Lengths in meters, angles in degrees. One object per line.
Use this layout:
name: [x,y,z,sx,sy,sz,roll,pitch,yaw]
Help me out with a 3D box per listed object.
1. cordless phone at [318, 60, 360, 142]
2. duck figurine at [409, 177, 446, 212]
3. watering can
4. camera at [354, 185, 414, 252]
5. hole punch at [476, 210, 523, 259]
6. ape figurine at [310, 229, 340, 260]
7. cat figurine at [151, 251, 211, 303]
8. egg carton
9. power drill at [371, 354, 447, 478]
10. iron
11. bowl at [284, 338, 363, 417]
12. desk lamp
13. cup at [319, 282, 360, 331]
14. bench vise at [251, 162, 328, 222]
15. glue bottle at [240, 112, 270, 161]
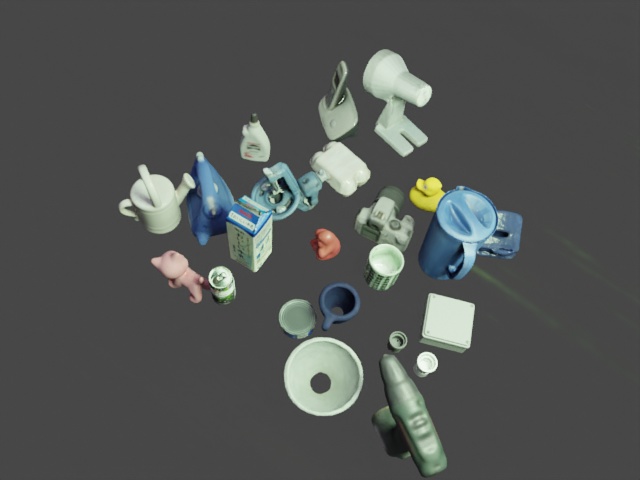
cordless phone: [0.056,-0.364,1.507,0.094,0.185,0.147,-14,65,-12]
duck figurine: [0.286,-0.123,1.459,0.104,0.086,0.077,22,63,6]
watering can: [-0.379,-0.107,1.329,0.100,0.194,0.173,42,67,16]
camera: [0.173,-0.065,1.410,0.143,0.101,0.137,25,63,8]
hole punch: [0.442,-0.013,1.413,0.108,0.091,0.101,7,62,-2]
ape figurine: [0.013,0.005,1.364,0.076,0.092,0.078,15,62,3]
cat figurine: [-0.310,0.071,1.286,0.127,0.118,0.067,29,64,10]
egg carton: [0.050,-0.184,1.478,0.150,0.069,0.107,42,67,16]
power drill: [0.163,0.355,1.131,0.076,0.208,0.229,-22,66,-15]
iron: [-0.272,-0.124,1.377,0.119,0.141,0.258,-14,65,-12]
bowl: [0.006,0.297,1.222,0.167,0.075,0.167,2,62,-4]
desk lamp: [0.207,-0.366,1.506,0.118,0.213,0.203,-37,71,-21]
cup: [0.034,0.163,1.282,0.091,0.095,0.118,26,63,9]
bench vise: [-0.081,-0.136,1.356,0.121,0.220,0.208,38,66,14]
glue bottle: [-0.165,-0.262,1.441,0.078,0.173,0.037,4,62,-3]
